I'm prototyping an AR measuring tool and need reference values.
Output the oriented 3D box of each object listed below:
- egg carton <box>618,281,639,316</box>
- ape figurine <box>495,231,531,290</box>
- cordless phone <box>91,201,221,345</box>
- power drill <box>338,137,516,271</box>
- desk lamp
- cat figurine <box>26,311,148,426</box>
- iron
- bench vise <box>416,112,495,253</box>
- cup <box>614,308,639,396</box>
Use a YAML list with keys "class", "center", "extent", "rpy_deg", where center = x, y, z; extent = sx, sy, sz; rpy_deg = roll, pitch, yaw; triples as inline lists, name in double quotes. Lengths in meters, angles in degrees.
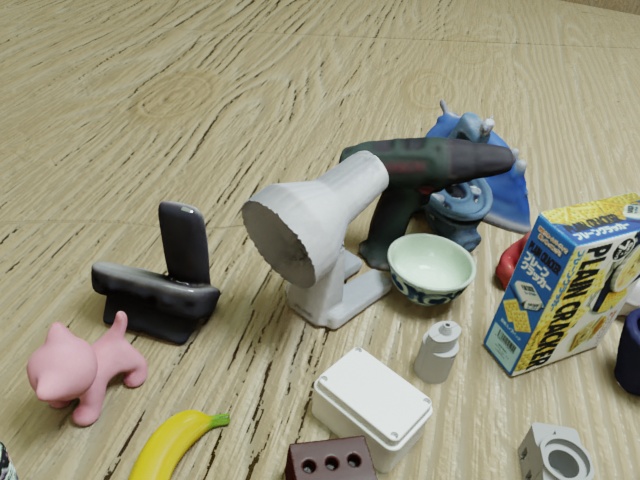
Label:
- class: "egg carton"
  center: [0.447, 0.064, 0.832]
  extent: [0.150, 0.069, 0.107]
  rpy_deg: [26, 41, 21]
- class: "ape figurine"
  center: [0.299, 0.027, 0.832]
  extent: [0.078, 0.092, 0.076]
  rpy_deg: [7, 38, -2]
- class: "cordless phone"
  center: [-0.192, 0.020, 0.667]
  extent: [0.147, 0.185, 0.094]
  rpy_deg: [11, 38, 3]
- class: "power drill"
  center: [0.134, -0.054, 0.807]
  extent: [0.229, 0.208, 0.075]
  rpy_deg: [8, 38, -1]
- class: "desk lamp"
  center: [0.006, 0.003, 0.706]
  extent: [0.117, 0.213, 0.204]
  rpy_deg: [34, 45, 29]
- class: "cat figurine"
  center: [-0.240, 0.123, 0.581]
  extent: [0.067, 0.118, 0.128]
  rpy_deg: [25, 41, 20]
- class: "iron"
  center: [0.278, -0.133, 0.990]
  extent: [0.119, 0.141, 0.257]
  rpy_deg: [-23, 48, -34]
- class: "bench vise"
  center: [0.182, -0.109, 0.877]
  extent: [0.122, 0.220, 0.206]
  rpy_deg: [-27, 50, -37]
- class: "cup"
  center: [0.416, 0.144, 0.704]
  extent: [0.118, 0.095, 0.091]
  rpy_deg: [-3, 39, -14]
